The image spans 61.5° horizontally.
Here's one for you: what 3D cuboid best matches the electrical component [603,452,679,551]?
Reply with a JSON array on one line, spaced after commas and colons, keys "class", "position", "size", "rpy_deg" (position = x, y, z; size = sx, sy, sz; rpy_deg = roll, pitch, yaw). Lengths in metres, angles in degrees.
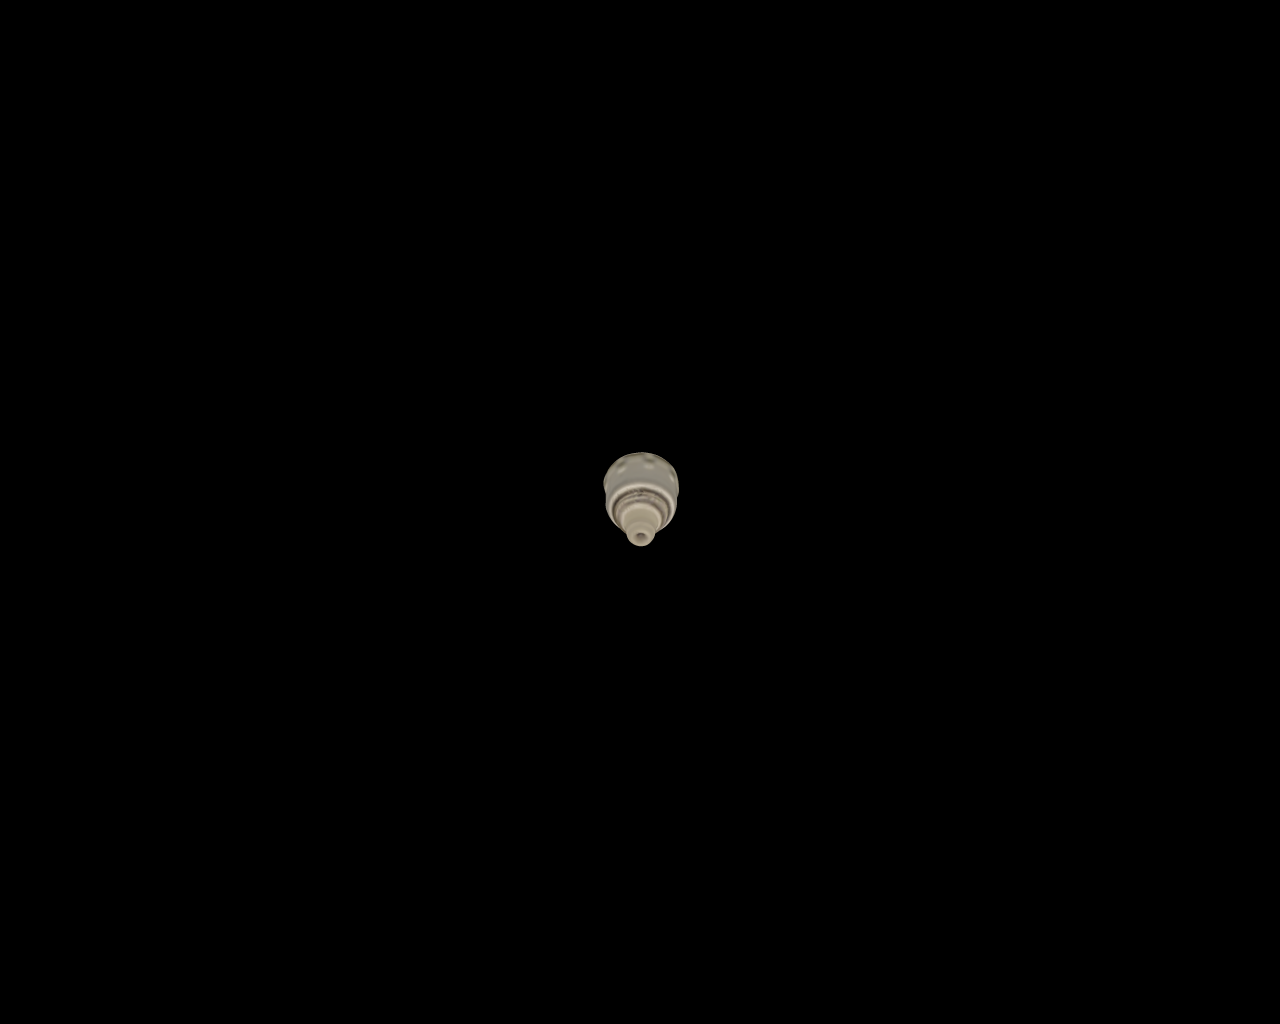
[{"class": "electrical component", "position": [0.001, -0.003, 0.650], "size": [0.048, 0.048, 0.062], "rpy_deg": [0, 37, 0]}]
